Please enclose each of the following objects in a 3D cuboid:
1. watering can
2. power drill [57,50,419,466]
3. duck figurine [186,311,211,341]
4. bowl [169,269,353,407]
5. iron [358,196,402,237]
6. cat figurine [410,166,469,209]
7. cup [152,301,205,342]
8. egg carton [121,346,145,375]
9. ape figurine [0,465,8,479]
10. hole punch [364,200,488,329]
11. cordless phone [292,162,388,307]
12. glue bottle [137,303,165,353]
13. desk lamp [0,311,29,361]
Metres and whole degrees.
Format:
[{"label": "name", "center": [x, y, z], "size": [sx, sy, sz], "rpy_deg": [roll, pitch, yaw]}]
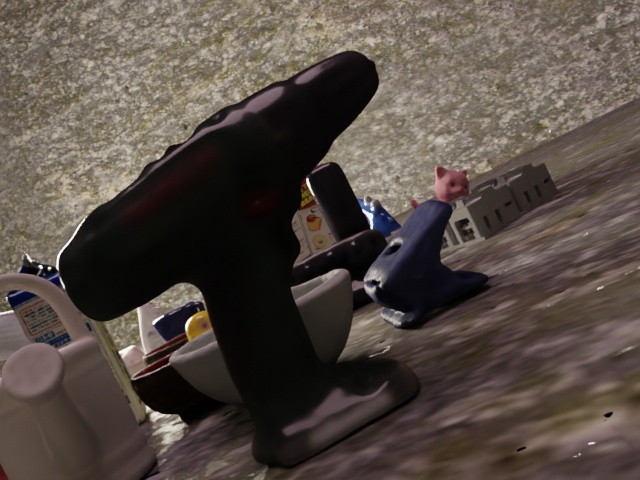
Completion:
[{"label": "watering can", "center": [-0.214, 0.114, 0.450], "size": [0.172, 0.194, 0.101], "rpy_deg": [-25, 2, 41]}, {"label": "power drill", "center": [-0.027, 0.016, 0.357], "size": [0.230, 0.208, 0.075], "rpy_deg": [-27, 2, -10]}, {"label": "duck figurine", "center": [-0.135, 0.130, 0.698], "size": [0.104, 0.086, 0.078], "rpy_deg": [-26, 2, 32]}, {"label": "bowl", "center": [-0.037, 0.092, 0.487], "size": [0.167, 0.075, 0.167], "rpy_deg": [-26, 1, 1]}, {"label": "iron", "center": [0.092, -0.024, 1.129], "size": [0.119, 0.141, 0.257], "rpy_deg": [-27, 1, -25]}, {"label": "cat figurine", "center": [0.229, -0.077, 1.060], "size": [0.127, 0.118, 0.067], "rpy_deg": [-26, 2, 4]}, {"label": "cup", "center": [-0.258, 0.176, 1.123], "size": [0.117, 0.095, 0.092], "rpy_deg": [-26, 2, 24]}, {"label": "egg carton", "center": [-0.371, 0.247, 1.070], "size": [0.107, 0.069, 0.150], "rpy_deg": [-27, 1, -23]}, {"label": "ape figurine", "center": [-0.360, 0.240, 0.614], "size": [0.076, 0.092, 0.078], "rpy_deg": [-26, 1, -5]}, {"label": "hole punch", "center": [0.086, 0.021, 0.535], "size": [0.101, 0.091, 0.108], "rpy_deg": [-27, 1, -6]}, {"label": "cordless phone", "center": [0.007, 0.003, 0.757], "size": [0.147, 0.185, 0.094], "rpy_deg": [-26, 2, -2]}, {"label": "glue bottle", "center": [-0.351, 0.176, 1.204], "size": [0.078, 0.173, 0.037], "rpy_deg": [-27, 2, -11]}, {"label": "desk lamp", "center": [-0.390, 0.183, 0.783], "size": [0.204, 0.213, 0.117], "rpy_deg": [-28, 2, -43]}]
